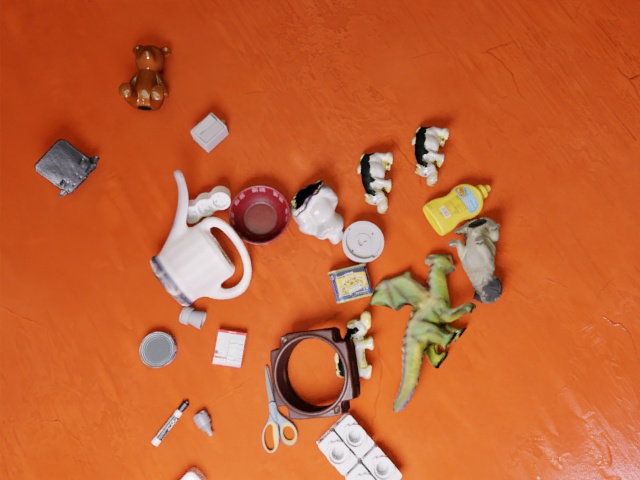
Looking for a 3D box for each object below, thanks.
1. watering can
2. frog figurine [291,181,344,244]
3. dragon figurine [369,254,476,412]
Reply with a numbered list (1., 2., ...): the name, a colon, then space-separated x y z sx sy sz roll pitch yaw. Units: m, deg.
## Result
1. watering can: -0.325 0.016 1.289 0.225 0.104 0.346 -37 96 -8
2. frog figurine: 0.004 -0.069 1.365 0.157 0.122 0.139 44 66 -30
3. dragon figurine: 0.236 0.200 1.318 0.245 0.120 0.414 37 75 22
